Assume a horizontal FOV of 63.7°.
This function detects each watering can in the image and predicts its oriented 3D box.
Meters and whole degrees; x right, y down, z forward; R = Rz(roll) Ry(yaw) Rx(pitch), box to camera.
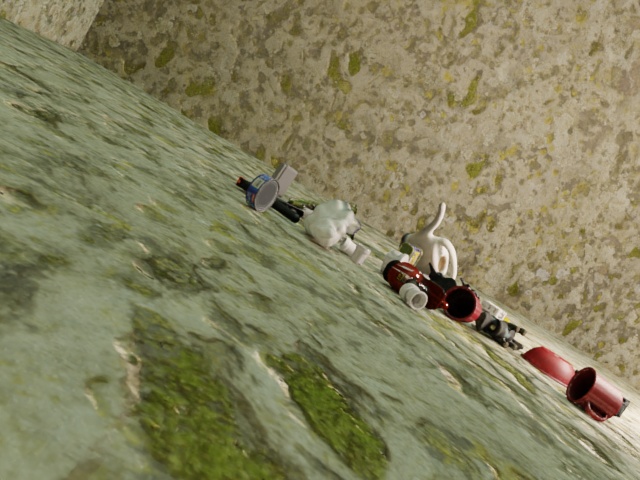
[{"bbox_3d":[0.389,0.017,1.864,0.225,0.342,0.105,9,28,44],"label":"watering can"}]

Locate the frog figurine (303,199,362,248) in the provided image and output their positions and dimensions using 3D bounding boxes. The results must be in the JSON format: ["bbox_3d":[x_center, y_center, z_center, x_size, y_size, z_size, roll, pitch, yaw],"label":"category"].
[{"bbox_3d":[0.017,-0.043,1.289,0.137,0.123,0.159,-3,-2,28],"label":"frog figurine"}]

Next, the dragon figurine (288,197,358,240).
[{"bbox_3d":[0.005,-0.087,1.733,0.243,0.122,0.412,14,5,-1],"label":"dragon figurine"}]
